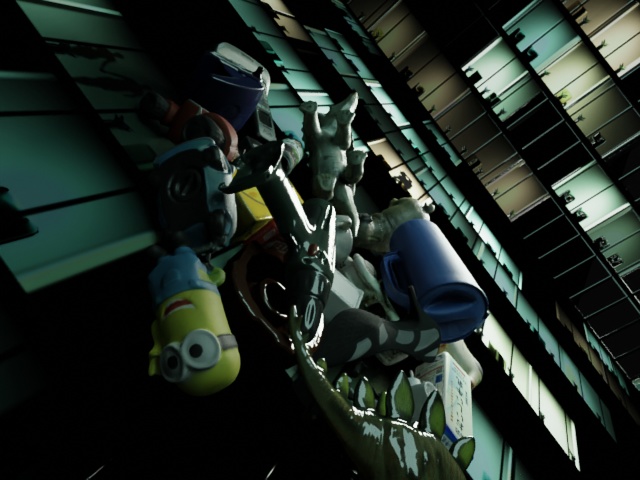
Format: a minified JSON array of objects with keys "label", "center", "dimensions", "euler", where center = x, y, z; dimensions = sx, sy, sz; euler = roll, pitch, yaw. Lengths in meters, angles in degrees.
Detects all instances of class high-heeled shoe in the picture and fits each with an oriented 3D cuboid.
[{"label":"high-heeled shoe","center":[0.089,0.168,0.803],"dimensions":[0.249,0.086,0.145],"euler":[-26,112,-32]}]

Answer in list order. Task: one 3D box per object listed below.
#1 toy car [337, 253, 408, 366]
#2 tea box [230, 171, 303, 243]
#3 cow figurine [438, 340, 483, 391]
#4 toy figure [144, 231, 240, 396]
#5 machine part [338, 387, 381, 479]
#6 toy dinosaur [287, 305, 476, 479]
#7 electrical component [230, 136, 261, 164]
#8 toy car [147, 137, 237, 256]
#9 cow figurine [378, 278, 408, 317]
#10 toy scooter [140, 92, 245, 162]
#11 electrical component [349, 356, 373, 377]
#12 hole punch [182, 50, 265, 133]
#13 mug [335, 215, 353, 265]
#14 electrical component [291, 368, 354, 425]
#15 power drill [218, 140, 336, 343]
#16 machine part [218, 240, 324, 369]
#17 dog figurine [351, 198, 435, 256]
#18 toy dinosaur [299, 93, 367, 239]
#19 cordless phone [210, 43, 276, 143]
[{"label":"toy car","center":[0.089,0.117,0.926],"dimensions":[0.202,0.073,0.056],"euler":[58,25,12]},{"label":"tea box","center":[-0.100,-0.058,0.843],"dimensions":[0.098,0.068,0.169],"euler":[57,27,7]},{"label":"cow figurine","center":[0.255,0.208,1.079],"dimensions":[0.127,0.085,0.195],"euler":[-3,57,-54]},{"label":"toy figure","center":[-0.139,0.080,0.590],"dimensions":[0.089,0.082,0.180],"euler":[18,40,-47]},{"label":"machine part","center":[0.065,0.271,0.729],"dimensions":[0.084,0.039,0.139],"euler":[31,41,-22]},{"label":"toy dinosaur","center":[0.097,0.275,0.657],"dimensions":[0.470,0.105,0.198],"euler":[49,38,-25]},{"label":"electrical component","center":[-0.121,-0.139,0.935],"dimensions":[0.119,0.048,0.075],"euler":[14,44,-55]},{"label":"toy car","center":[-0.152,-0.046,0.708],"dimensions":[0.102,0.109,0.161],"euler":[39,32,-65]},{"label":"cow figurine","center":[0.162,0.145,1.019],"dimensions":[0.098,0.068,0.167],"euler":[26,32,-34]},{"label":"toy scooter","center":[-0.176,-0.159,0.814],"dimensions":[0.184,0.075,0.135],"euler":[35,7,29]},{"label":"electrical component","center":[0.054,0.176,0.854],"dimensions":[0.063,0.021,0.094],"euler":[50,26,-4]},{"label":"hole punch","center":[-0.163,-0.234,0.900],"dimensions":[0.115,0.142,0.092],"euler":[20,37,-27]},{"label":"mug","center":[-0.002,-0.003,0.903],"dimensions":[0.107,0.109,0.081],"euler":[0,61,-43]},{"label":"electrical component","center":[0.008,0.204,0.714],"dimensions":[0.102,0.045,0.078],"euler":[-3,61,-60]},{"label":"power drill","center":[-0.041,-0.011,0.693],"dimensions":[0.207,0.086,0.232],"euler":[54,30,-27]},{"label":"machine part","center":[-0.068,0.088,0.726],"dimensions":[0.179,0.056,0.179],"euler":[40,27,-26]},{"label":"dog figurine","center":[0.140,-0.036,1.106],"dimensions":[0.121,0.172,0.190],"euler":[51,16,21]},{"label":"toy dinosaur","center":[0.026,-0.142,1.098],"dimensions":[0.192,0.131,0.405],"euler":[84,4,-63]},{"label":"cordless phone","center":[-0.150,-0.264,1.010],"dimensions":[0.146,0.089,0.184],"euler":[21,44,-49]}]
